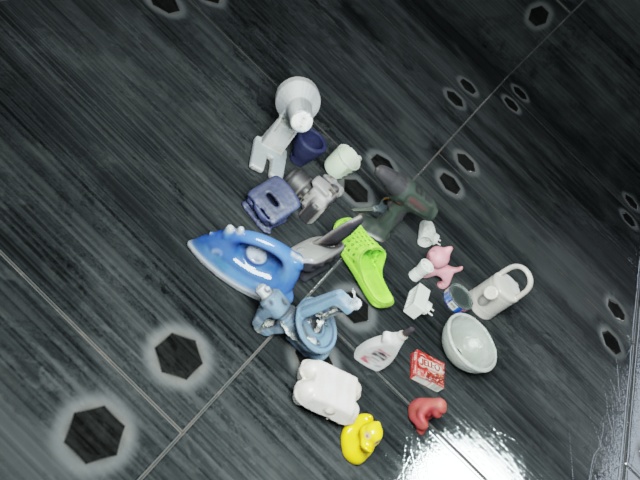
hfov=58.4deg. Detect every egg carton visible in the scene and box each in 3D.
[{"bbox_3d":[0.016,0.314,1.177,0.151,0.069,0.107,28,43,-17],"label":"egg carton"}]

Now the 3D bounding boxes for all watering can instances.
[{"bbox_3d":[0.519,0.144,1.629,0.101,0.193,0.173,46,41,3],"label":"watering can"}]

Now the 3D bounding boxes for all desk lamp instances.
[{"bbox_3d":[-0.082,-0.295,1.493,0.118,0.213,0.203,23,45,-22],"label":"desk lamp"}]

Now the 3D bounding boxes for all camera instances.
[{"bbox_3d":[-0.020,-0.136,1.497,0.137,0.100,0.143,44,41,-1],"label":"camera"}]

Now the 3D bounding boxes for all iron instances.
[{"bbox_3d":[-0.144,0.030,1.229,0.259,0.141,0.118,28,43,-18],"label":"iron"}]

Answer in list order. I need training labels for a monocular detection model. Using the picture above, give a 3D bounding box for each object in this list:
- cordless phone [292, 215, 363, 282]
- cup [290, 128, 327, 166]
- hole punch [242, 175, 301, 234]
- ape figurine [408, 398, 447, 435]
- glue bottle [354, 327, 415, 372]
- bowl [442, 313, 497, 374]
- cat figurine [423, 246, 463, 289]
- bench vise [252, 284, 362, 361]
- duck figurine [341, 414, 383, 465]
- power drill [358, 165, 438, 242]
[{"bbox_3d":[0.012,0.005,1.342,0.094,0.184,0.148,49,41,7],"label":"cordless phone"},{"bbox_3d":[-0.053,-0.257,1.575,0.118,0.094,0.092,38,41,-7],"label":"cup"},{"bbox_3d":[-0.116,-0.087,1.386,0.108,0.091,0.101,50,41,7],"label":"hole punch"},{"bbox_3d":[0.248,0.385,1.288,0.078,0.092,0.076,-5,60,-41],"label":"ape figurine"},{"bbox_3d":[0.152,0.234,1.274,0.078,0.172,0.037,30,43,-16],"label":"glue bottle"},{"bbox_3d":[0.374,0.279,1.491,0.168,0.074,0.167,22,46,-24],"label":"bowl"},{"bbox_3d":[0.341,0.065,1.609,0.128,0.117,0.067,29,43,-16],"label":"cat figurine"},{"bbox_3d":[-0.029,0.154,1.159,0.208,0.219,0.121,23,45,-23],"label":"bench vise"},{"bbox_3d":[0.095,0.394,1.161,0.078,0.086,0.104,35,42,-10],"label":"duck figurine"},{"bbox_3d":[0.193,-0.091,1.550,0.230,0.208,0.075,22,45,-23],"label":"power drill"}]
